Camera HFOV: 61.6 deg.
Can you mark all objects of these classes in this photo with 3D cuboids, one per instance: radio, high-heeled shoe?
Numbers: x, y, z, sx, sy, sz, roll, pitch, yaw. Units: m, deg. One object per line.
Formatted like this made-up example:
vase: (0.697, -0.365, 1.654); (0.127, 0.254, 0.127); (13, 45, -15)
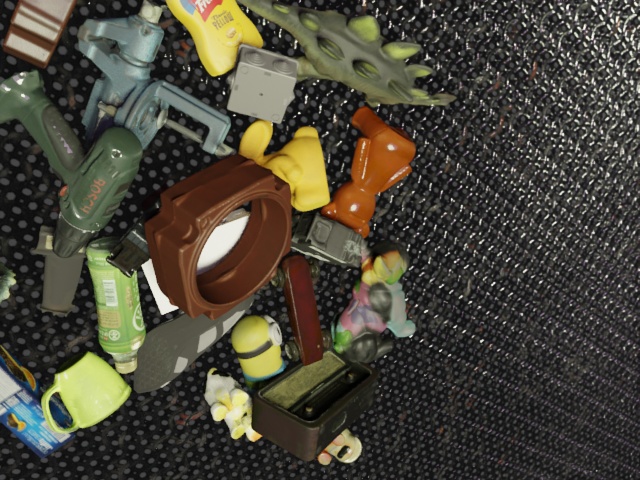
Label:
radio: (-0.002, 0.279, 0.952); (0.229, 0.131, 0.073); (-23, 128, -51)
high-heeled shoe: (-0.217, 0.167, 0.932); (0.248, 0.086, 0.145); (-46, 163, 22)

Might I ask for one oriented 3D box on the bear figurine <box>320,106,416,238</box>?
bear figurine: (0.079, -0.112, 0.942); (0.120, 0.132, 0.195); (22, 115, -27)

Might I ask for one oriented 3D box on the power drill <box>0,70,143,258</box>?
power drill: (-0.356, -0.102, 0.718); (0.232, 0.086, 0.207); (-36, 94, 29)

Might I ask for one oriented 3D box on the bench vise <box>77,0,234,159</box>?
bench vise: (-0.219, -0.197, 0.747); (0.241, 0.129, 0.223); (30, 102, -3)

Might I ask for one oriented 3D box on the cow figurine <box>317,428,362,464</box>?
cow figurine: (-0.001, 0.375, 1.056); (0.195, 0.127, 0.085); (37, 89, -14)

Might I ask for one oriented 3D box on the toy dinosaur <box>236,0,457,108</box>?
toy dinosaur: (0.037, -0.284, 0.805); (0.471, 0.199, 0.105); (13, 98, -28)

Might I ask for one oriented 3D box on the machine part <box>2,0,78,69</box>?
machine part: (-0.329, -0.294, 0.661); (0.056, 0.180, 0.179); (25, 95, -31)

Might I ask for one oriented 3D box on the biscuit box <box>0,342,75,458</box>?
biscuit box: (-0.467, 0.245, 0.831); (0.059, 0.063, 0.202); (-35, 117, -11)

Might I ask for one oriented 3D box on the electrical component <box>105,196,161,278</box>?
electrical component: (-0.242, -0.010, 0.755); (0.119, 0.075, 0.047); (-39, 112, 23)

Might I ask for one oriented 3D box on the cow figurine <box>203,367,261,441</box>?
cow figurine: (-0.155, 0.302, 0.979); (0.068, 0.098, 0.167); (-37, 136, -13)

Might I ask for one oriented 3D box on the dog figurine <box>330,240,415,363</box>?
dog figurine: (0.086, 0.101, 0.973); (0.191, 0.109, 0.218); (-31, 131, -15)

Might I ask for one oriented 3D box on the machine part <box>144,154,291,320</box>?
machine part: (-0.132, -0.001, 0.756); (0.201, 0.087, 0.200); (-34, 144, -34)

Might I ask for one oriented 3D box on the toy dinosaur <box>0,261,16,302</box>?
toy dinosaur: (-0.525, 0.141, 0.701); (0.131, 0.192, 0.404); (28, 93, -26)

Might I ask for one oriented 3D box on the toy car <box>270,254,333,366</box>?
toy car: (-0.034, 0.126, 0.974); (0.089, 0.053, 0.202); (-16, 101, -32)

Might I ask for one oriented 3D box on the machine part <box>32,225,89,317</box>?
machine part: (-0.393, 0.046, 0.815); (0.084, 0.039, 0.138); (2, 104, -33)

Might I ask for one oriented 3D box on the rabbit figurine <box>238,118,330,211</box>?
rabbit figurine: (-0.080, -0.113, 0.861); (0.173, 0.122, 0.162); (-12, 109, 0)

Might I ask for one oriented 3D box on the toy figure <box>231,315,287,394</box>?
toy figure: (-0.107, 0.217, 0.964); (0.089, 0.082, 0.179); (-25, 126, -38)

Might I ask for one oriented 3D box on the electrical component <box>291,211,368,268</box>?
electrical component: (-0.002, -0.003, 0.911); (0.115, 0.134, 0.058); (29, 79, -29)
